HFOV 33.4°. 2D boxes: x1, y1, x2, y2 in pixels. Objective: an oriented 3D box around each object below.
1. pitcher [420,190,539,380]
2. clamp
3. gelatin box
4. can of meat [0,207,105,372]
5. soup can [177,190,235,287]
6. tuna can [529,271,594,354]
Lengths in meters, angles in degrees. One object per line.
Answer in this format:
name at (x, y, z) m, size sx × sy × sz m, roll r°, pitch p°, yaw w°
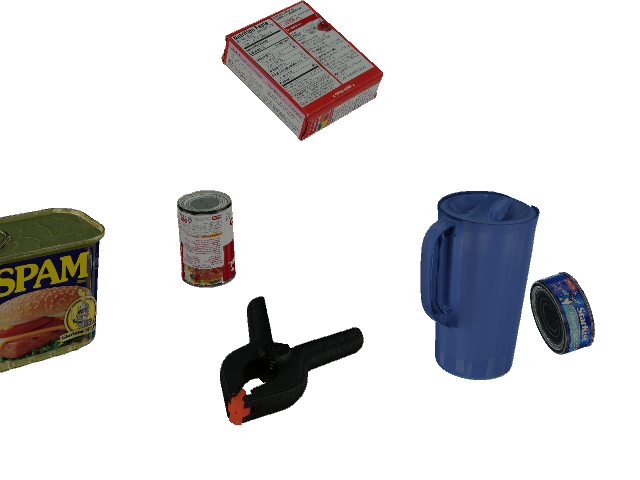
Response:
pitcher at (0.208, 0.064, 1.442) m, size 0.149 × 0.243 × 0.145 m, roll 5°, pitch 21°, yaw 6°
clamp at (-0.049, 0.107, 0.992) m, size 0.120 × 0.039 × 0.171 m, roll 17°, pitch 29°, yaw 27°
gelatin box at (-0.013, -0.120, 0.744) m, size 0.073 × 0.089 × 0.030 m, roll -33°, pitch -22°, yaw -30°
can of meat at (-0.195, 0.032, 0.700) m, size 0.101 × 0.084 × 0.058 m, roll -14°, pitch 30°, yaw -41°
soup can at (-0.140, -0.003, 1.309) m, size 0.068 × 0.102 × 0.068 m, roll -1°, pitch 26°, yaw 0°
tuna can at (0.261, 0.079, 1.159) m, size 0.033 × 0.086 × 0.086 m, roll -17°, pitch 3°, yaw -10°
